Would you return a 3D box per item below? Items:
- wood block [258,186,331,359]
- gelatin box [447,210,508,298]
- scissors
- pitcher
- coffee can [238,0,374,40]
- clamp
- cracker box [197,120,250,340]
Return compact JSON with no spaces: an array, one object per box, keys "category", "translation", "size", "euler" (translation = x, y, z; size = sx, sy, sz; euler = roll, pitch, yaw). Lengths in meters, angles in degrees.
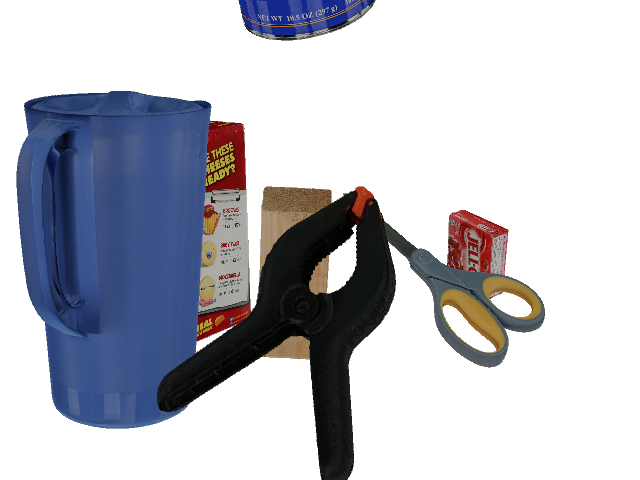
[{"category":"wood block","translation":[-0.035,0.042,1.395],"size":[0.090,0.206,0.091],"euler":[3,23,-2]},{"category":"gelatin box","translation":[0.187,0.016,1.285],"size":[0.030,0.089,0.073],"euler":[-20,33,-32]},{"category":"scissors","translation":[0.102,0.018,0.848],"size":[0.096,0.016,0.202],"euler":[-13,48,-21]},{"category":"pitcher","translation":[-0.154,0.013,0.790],"size":[0.149,0.243,0.145],"euler":[-4,15,-23]},{"category":"coffee can","translation":[-0.022,-0.229,0.757],"size":[0.103,0.140,0.103],"euler":[-9,37,7]},{"category":"clamp","translation":[-0.001,0.052,0.603],"size":[0.120,0.171,0.039],"euler":[32,-12,17]},{"category":"cracker box","translation":[-0.148,-0.004,1.077],"size":[0.072,0.214,0.163],"euler":[9,18,35]}]
